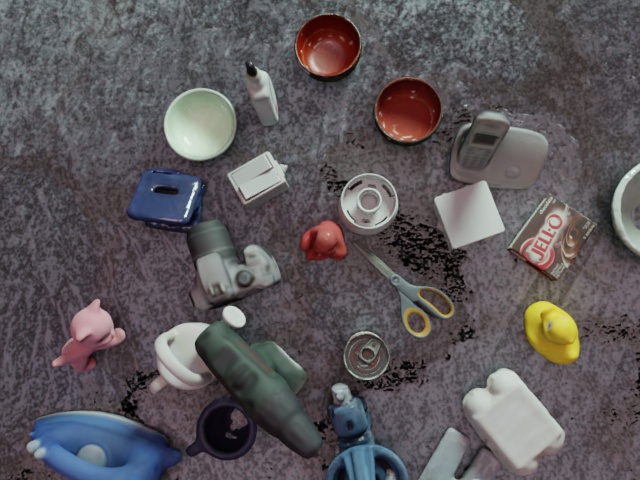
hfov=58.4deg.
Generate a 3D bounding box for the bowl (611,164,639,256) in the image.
[{"bbox_3d":[0.533,-0.042,0.904,0.167,0.075,0.167,0,83,3],"label":"bowl"}]

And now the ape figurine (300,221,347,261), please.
[{"bbox_3d":[0.008,0.003,0.919,0.077,0.092,0.076,34,86,7],"label":"ape figurine"}]

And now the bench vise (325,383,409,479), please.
[{"bbox_3d":[0.046,0.321,0.817,0.121,0.220,0.207,-34,83,-1],"label":"bench vise"}]

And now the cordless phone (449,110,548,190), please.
[{"bbox_3d":[0.281,-0.142,0.874,0.147,0.185,0.094,6,84,4],"label":"cordless phone"}]

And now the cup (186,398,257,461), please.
[{"bbox_3d":[-0.147,0.294,0.893,0.118,0.095,0.091,-33,83,-1],"label":"cup"}]

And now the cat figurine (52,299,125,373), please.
[{"bbox_3d":[-0.372,0.155,0.910,0.067,0.118,0.128,44,88,7],"label":"cat figurine"}]

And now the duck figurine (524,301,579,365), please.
[{"bbox_3d":[0.368,0.144,0.886,0.077,0.086,0.104,-29,83,0],"label":"duck figurine"}]

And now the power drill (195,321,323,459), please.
[{"bbox_3d":[-0.078,0.211,0.842,0.229,0.208,0.075,41,87,7],"label":"power drill"}]

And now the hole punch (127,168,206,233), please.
[{"bbox_3d":[-0.252,-0.068,0.942,0.108,0.091,0.101,7,84,4],"label":"hole punch"}]

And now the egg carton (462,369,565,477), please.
[{"bbox_3d":[0.296,0.281,0.883,0.107,0.069,0.150,-40,83,-2],"label":"egg carton"}]

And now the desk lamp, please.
[{"bbox_3d":[0.186,0.393,0.804,0.118,0.213,0.203,29,86,6],"label":"desk lamp"}]

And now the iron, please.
[{"bbox_3d":[-0.355,0.336,0.876,0.258,0.141,0.119,18,85,5],"label":"iron"}]

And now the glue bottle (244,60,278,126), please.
[{"bbox_3d":[-0.097,-0.243,0.912,0.037,0.173,0.078,-14,83,2],"label":"glue bottle"}]

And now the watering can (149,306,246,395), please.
[{"bbox_3d":[-0.188,0.167,0.860,0.101,0.194,0.173,26,86,6],"label":"watering can"}]

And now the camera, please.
[{"bbox_3d":[-0.152,0.032,0.920,0.143,0.101,0.137,-21,83,1],"label":"camera"}]
